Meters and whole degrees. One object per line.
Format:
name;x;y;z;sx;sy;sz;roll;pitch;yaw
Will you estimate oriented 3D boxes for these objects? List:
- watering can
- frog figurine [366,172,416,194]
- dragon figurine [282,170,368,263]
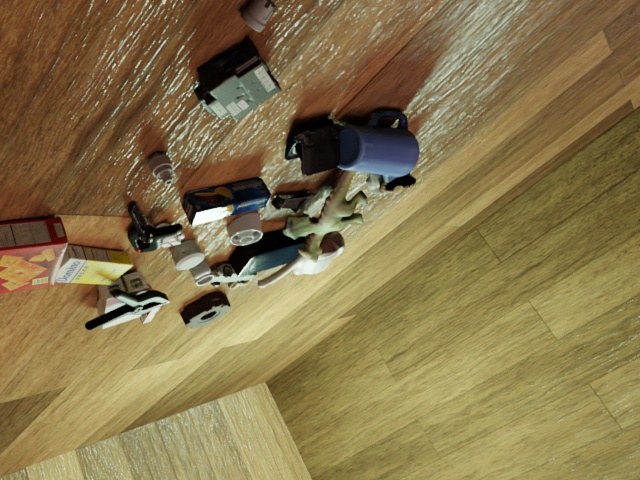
watering can;-0.047;0.066;1.801;0.350;0.105;0.219;-21;157;-28
frog figurine;0.201;-0.198;1.573;0.138;0.121;0.160;-37;-163;-6
dragon figurine;0.005;-0.075;1.491;0.245;0.124;0.400;-29;148;-22
